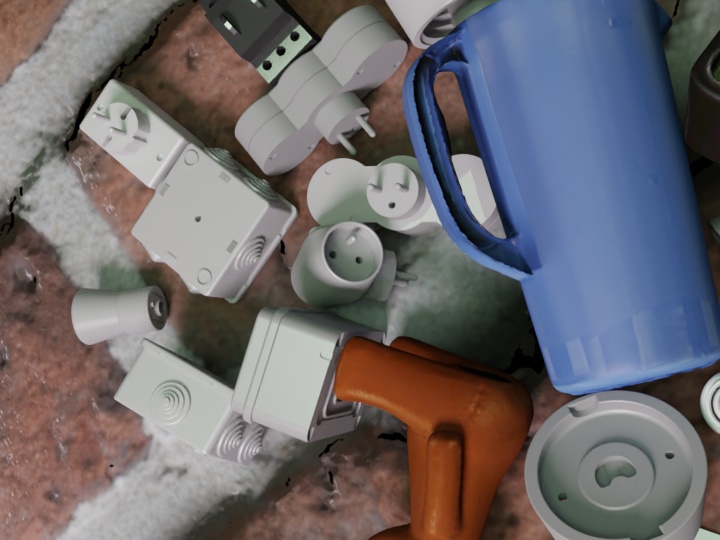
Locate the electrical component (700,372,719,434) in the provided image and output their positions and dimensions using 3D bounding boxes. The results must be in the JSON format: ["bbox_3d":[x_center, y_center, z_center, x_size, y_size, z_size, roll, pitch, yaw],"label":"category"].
[{"bbox_3d":[0.230,0.082,0.657,0.043,0.062,0.043,-2,85,20],"label":"electrical component"}]

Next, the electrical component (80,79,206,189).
[{"bbox_3d":[-0.175,-0.104,0.815,0.083,0.076,0.047,39,99,19],"label":"electrical component"}]

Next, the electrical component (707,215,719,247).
[{"bbox_3d":[0.250,-0.019,0.663,0.047,0.055,0.055,-33,75,11],"label":"electrical component"}]

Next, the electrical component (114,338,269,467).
[{"bbox_3d":[-0.115,0.097,0.766,0.100,0.099,0.048,27,82,20],"label":"electrical component"}]

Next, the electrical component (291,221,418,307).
[{"bbox_3d":[0.000,0.000,0.748,0.079,0.077,0.044,12,73,-16],"label":"electrical component"}]

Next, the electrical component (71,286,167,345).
[{"bbox_3d":[-0.182,0.032,0.826,0.065,0.044,0.044,-7,83,15],"label":"electrical component"}]

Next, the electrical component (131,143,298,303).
[{"bbox_3d":[-0.110,-0.036,0.800,0.100,0.048,0.099,38,99,19],"label":"electrical component"}]

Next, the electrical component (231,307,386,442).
[{"bbox_3d":[-0.033,0.068,0.729,0.057,0.113,0.078,18,92,18],"label":"electrical component"}]

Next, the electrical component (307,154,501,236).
[{"bbox_3d":[0.028,-0.052,0.737,0.138,0.074,0.052,0,86,20],"label":"electrical component"}]

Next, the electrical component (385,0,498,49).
[{"bbox_3d":[0.072,-0.188,0.717,0.108,0.108,0.060,-27,83,16],"label":"electrical component"}]

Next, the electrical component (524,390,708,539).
[{"bbox_3d":[0.161,0.136,0.668,0.108,0.060,0.108,-11,49,13],"label":"electrical component"}]

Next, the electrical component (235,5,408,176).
[{"bbox_3d":[-0.019,-0.116,0.771,0.138,0.052,0.073,-43,73,12],"label":"electrical component"}]
